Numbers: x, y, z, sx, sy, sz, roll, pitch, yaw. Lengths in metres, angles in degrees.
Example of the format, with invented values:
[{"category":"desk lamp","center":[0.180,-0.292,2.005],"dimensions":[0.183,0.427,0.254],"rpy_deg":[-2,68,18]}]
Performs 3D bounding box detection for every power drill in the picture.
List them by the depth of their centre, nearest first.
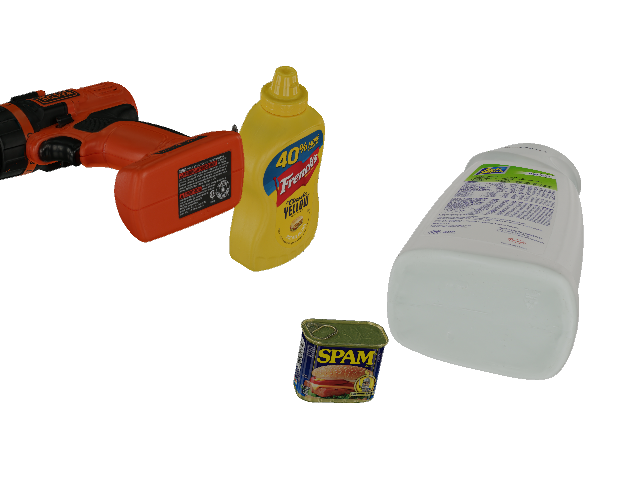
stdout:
[{"category":"power drill","center":[-0.160,-0.057,0.732],"dimensions":[0.188,0.057,0.184],"rpy_deg":[22,34,35]}]

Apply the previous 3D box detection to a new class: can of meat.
[{"category":"can of meat","center":[0.022,0.144,1.265],"dimensions":[0.102,0.084,0.057],"rpy_deg":[4,24,-14]}]

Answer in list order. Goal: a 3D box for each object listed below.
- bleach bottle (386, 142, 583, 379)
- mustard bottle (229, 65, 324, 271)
[{"category":"bleach bottle","center":[0.121,-0.008,0.650],"dimensions":[0.103,0.068,0.250],"rpy_deg":[11,25,17]},{"category":"mustard bottle","center":[-0.037,-0.069,0.958],"dimensions":[0.058,0.192,0.096],"rpy_deg":[32,46,30]}]
